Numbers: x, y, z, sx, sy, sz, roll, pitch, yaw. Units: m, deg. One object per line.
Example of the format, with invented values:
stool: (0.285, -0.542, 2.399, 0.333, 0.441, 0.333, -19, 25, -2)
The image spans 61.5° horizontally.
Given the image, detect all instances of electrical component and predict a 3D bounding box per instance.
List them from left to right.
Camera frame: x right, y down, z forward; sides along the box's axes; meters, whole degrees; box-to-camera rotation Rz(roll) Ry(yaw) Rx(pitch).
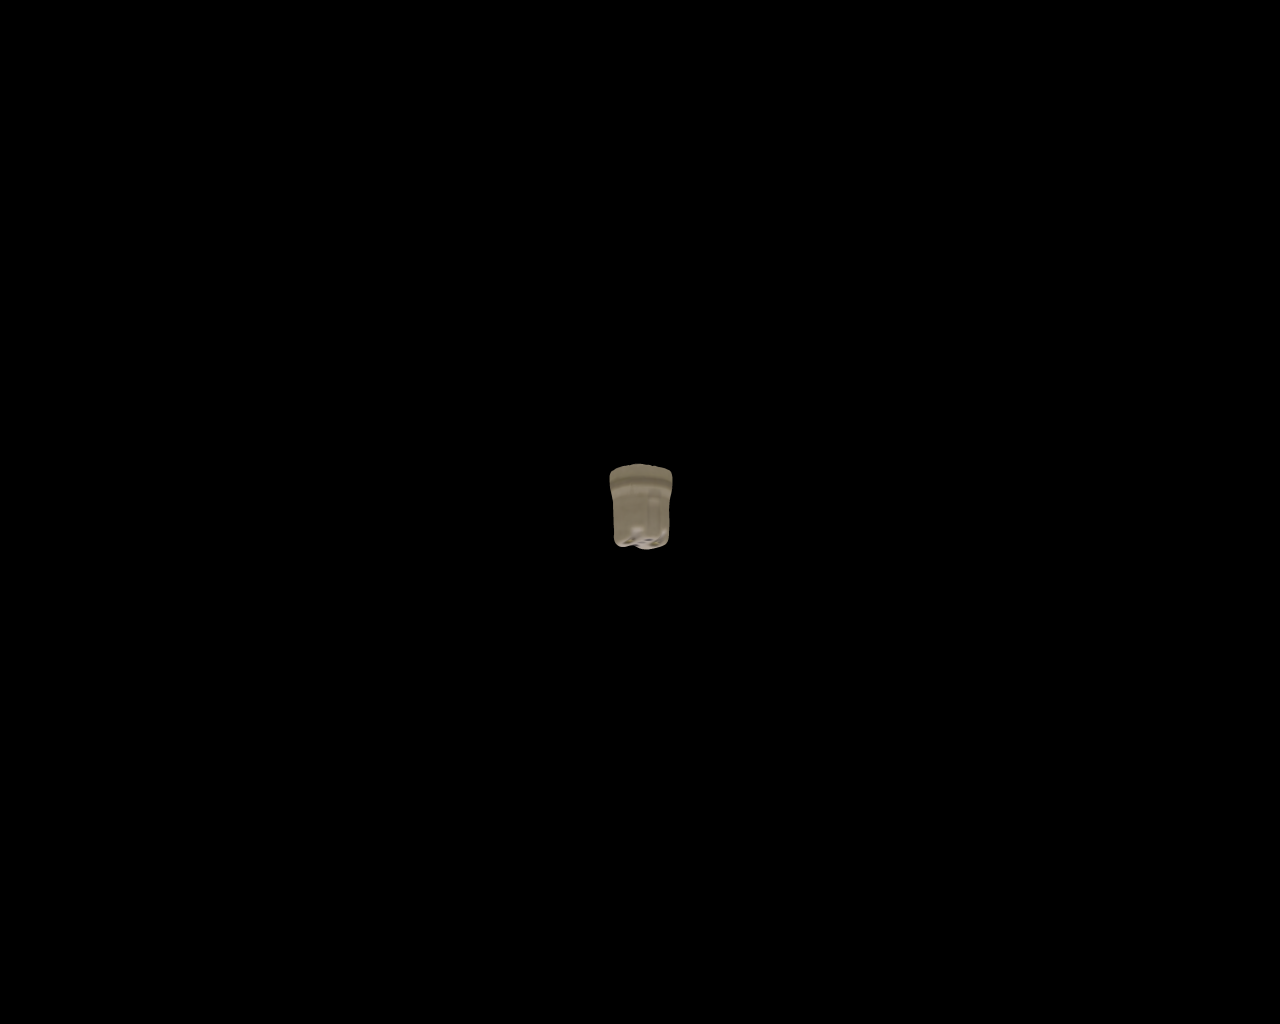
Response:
electrical component: (0.001, -0.003, 0.650, 0.040, 0.046, 0.040, 0, -12, 0)
